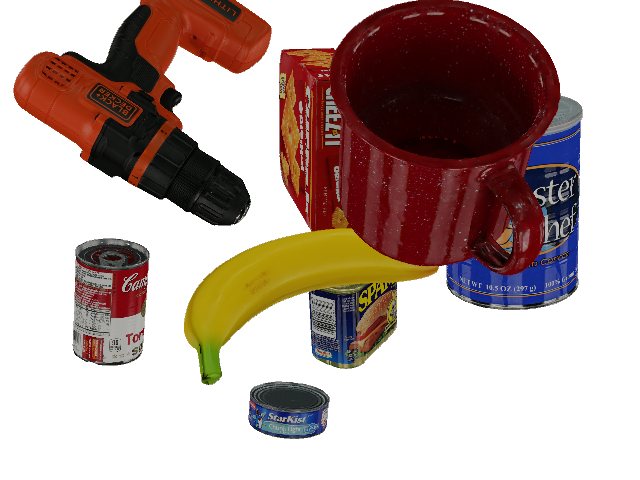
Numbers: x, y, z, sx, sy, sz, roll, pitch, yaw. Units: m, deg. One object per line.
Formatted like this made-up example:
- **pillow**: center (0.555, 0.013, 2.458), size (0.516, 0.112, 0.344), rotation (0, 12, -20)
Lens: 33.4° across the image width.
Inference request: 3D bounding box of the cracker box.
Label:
- **cracker box**: center (0.004, -0.110, 1.138), size (0.072, 0.164, 0.214), rotation (-3, 18, -9)

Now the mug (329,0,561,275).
- **mug**: center (0.056, -0.034, 0.456), size (0.093, 0.117, 0.081), rotation (-27, -30, -18)

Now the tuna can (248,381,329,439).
- **tuna can**: center (-0.034, 0.181, 1.141), size (0.086, 0.034, 0.086), rotation (5, 12, -1)

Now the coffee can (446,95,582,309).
- **coffee can**: center (0.145, -0.032, 0.810), size (0.103, 0.140, 0.103), rotation (-4, 22, 1)

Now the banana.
- **banana**: center (-0.013, 0.027, 0.654), size (0.197, 0.070, 0.037), rotation (-25, -22, -36)

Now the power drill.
- **power drill**: center (-0.106, -0.113, 0.794), size (0.184, 0.187, 0.057), rotation (34, -43, -6)

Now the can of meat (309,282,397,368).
- **can of meat**: center (0.031, 0.057, 0.975), size (0.058, 0.084, 0.101), rotation (14, 30, 29)

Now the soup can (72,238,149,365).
- **soup can**: center (-0.197, 0.058, 1.000), size (0.068, 0.102, 0.068), rotation (6, 21, -3)
